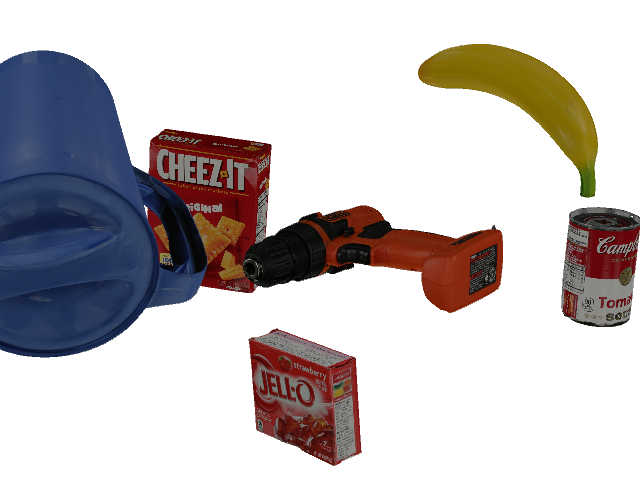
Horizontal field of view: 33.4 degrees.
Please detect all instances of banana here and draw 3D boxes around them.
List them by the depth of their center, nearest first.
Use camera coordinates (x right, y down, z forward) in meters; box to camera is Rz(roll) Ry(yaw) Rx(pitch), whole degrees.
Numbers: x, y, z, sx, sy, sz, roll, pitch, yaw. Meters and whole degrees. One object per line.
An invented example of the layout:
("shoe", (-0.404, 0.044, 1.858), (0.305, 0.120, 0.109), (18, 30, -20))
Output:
("banana", (0.148, -0.112, 0.825), (0.037, 0.070, 0.198), (2, 32, -43))

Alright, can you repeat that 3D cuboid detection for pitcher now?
("pitcher", (-0.180, -0.038, 0.745), (0.145, 0.149, 0.243), (-26, 34, 2))

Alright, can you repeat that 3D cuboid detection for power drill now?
("power drill", (0.050, 0.014, 0.932), (0.188, 0.057, 0.184), (12, 21, 35))

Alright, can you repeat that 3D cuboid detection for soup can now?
("soup can", (0.272, 0.026, 1.041), (0.068, 0.102, 0.068), (1, 18, 0))

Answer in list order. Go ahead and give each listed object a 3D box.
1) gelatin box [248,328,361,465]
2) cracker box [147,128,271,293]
("gelatin box", (-0.012, 0.109, 0.755), (0.030, 0.073, 0.089), (-17, 21, -39))
("cracker box", (-0.163, -0.040, 1.534), (0.164, 0.214, 0.072), (9, 22, 10))
